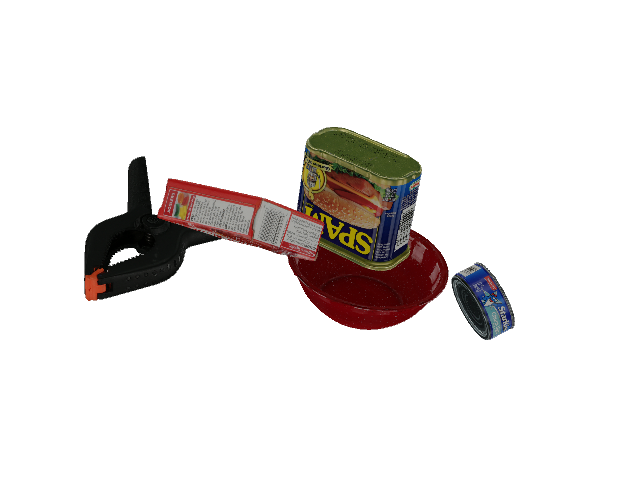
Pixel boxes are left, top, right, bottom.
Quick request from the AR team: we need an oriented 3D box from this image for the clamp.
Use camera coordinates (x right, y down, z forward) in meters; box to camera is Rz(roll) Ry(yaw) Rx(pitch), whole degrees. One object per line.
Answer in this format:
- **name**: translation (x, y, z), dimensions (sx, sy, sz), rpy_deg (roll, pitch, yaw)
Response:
- **clamp**: translation (-0.169, -0.012, 1.036), dimensions (0.165, 0.036, 0.209), rpy_deg (25, 40, 23)

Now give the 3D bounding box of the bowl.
- **bowl**: translation (0.044, 0.040, 1.072), dimensions (0.162, 0.055, 0.162), rpy_deg (6, 35, -4)

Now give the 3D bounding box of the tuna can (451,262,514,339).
- **tuna can**: translation (0.185, 0.070, 1.226), dimensions (0.033, 0.086, 0.086), rpy_deg (-27, 4, -9)

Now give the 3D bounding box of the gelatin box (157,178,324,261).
- **gelatin box**: translation (-0.049, -0.012, 0.691), dimensions (0.073, 0.030, 0.089), rpy_deg (14, -3, 28)

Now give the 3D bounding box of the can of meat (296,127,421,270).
- **can of meat**: translation (0.030, -0.036, 0.877), dimensions (0.102, 0.084, 0.057), rpy_deg (26, 35, 27)
